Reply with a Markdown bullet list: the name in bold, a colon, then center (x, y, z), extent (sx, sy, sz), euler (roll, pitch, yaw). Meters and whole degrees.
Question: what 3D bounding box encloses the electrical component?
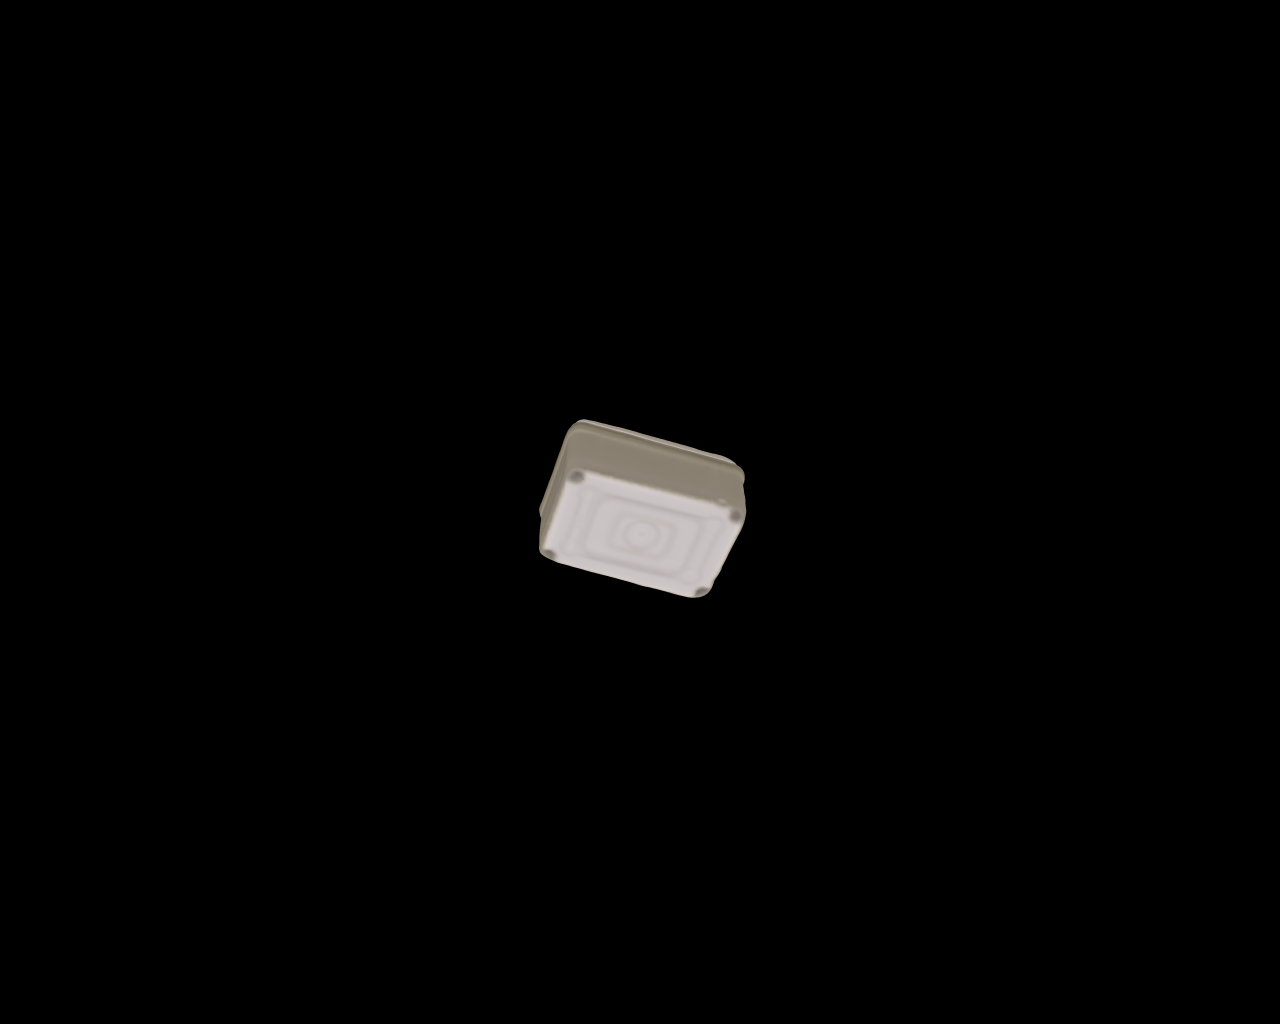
- **electrical component**: center (0.001, -0.003, 0.650), extent (0.113, 0.078, 0.057), euler (15, 36, -11)
